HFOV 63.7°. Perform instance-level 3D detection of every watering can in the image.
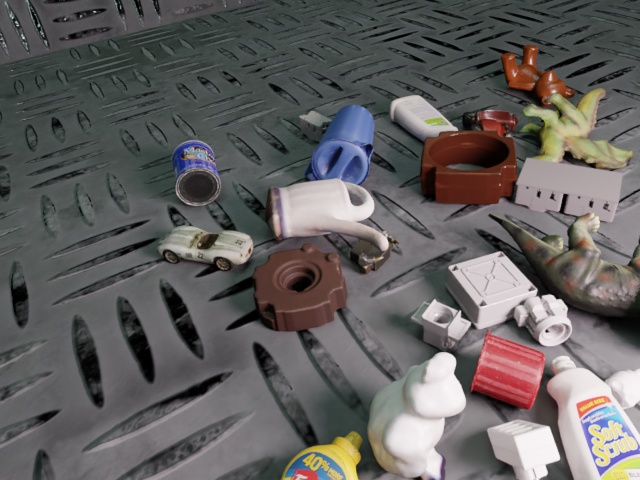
[{"bbox_3d":[0.003,-0.051,1.022,0.224,0.102,0.353,-9,24,-4],"label":"watering can"}]

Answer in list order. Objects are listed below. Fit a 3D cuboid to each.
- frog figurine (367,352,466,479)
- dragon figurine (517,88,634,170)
[{"bbox_3d":[0.117,0.213,0.650,0.123,0.156,0.140,13,42,25],"label":"frog figurine"},{"bbox_3d":[0.625,-0.247,1.228,0.413,0.119,0.247,-24,58,-18],"label":"dragon figurine"}]
